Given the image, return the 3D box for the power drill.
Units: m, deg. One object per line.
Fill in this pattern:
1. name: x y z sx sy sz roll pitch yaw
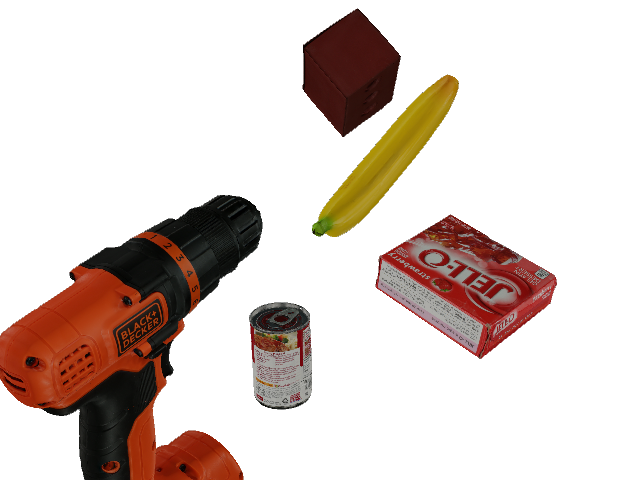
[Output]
1. power drill: -0.093 0.082 0.620 0.057 0.188 0.184 19 40 35

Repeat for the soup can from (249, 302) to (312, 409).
1. soup can: -0.044 0.130 1.202 0.068 0.102 0.068 -1 25 0

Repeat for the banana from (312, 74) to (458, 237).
1. banana: 0.059 -0.069 0.981 0.037 0.197 0.070 41 -12 -6

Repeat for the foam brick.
1. foam brick: 0.022 -0.124 0.794 0.053 0.051 0.078 -37 -12 -10

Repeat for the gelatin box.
1. gelatin box: 0.092 0.026 0.676 0.089 0.030 0.073 33 45 31
